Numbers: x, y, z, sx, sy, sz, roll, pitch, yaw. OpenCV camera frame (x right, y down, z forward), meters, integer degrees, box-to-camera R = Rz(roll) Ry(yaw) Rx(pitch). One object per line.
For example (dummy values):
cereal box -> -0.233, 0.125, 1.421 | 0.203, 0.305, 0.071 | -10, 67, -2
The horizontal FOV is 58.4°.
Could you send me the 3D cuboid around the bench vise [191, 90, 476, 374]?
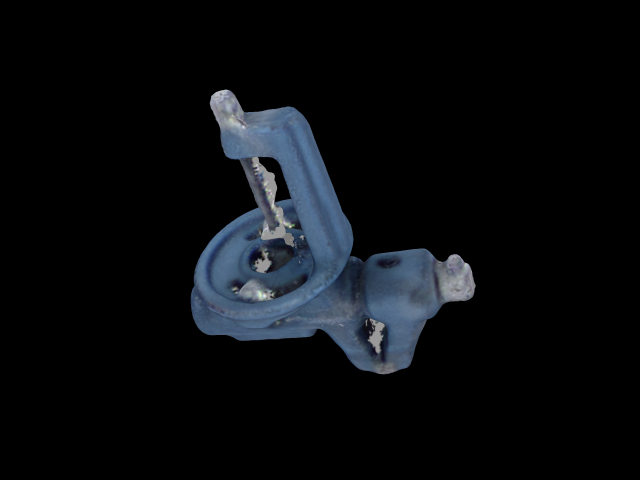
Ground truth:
bench vise -> 0.002, -0.007, 0.409 | 0.207, 0.220, 0.121 | -6, 43, -6
